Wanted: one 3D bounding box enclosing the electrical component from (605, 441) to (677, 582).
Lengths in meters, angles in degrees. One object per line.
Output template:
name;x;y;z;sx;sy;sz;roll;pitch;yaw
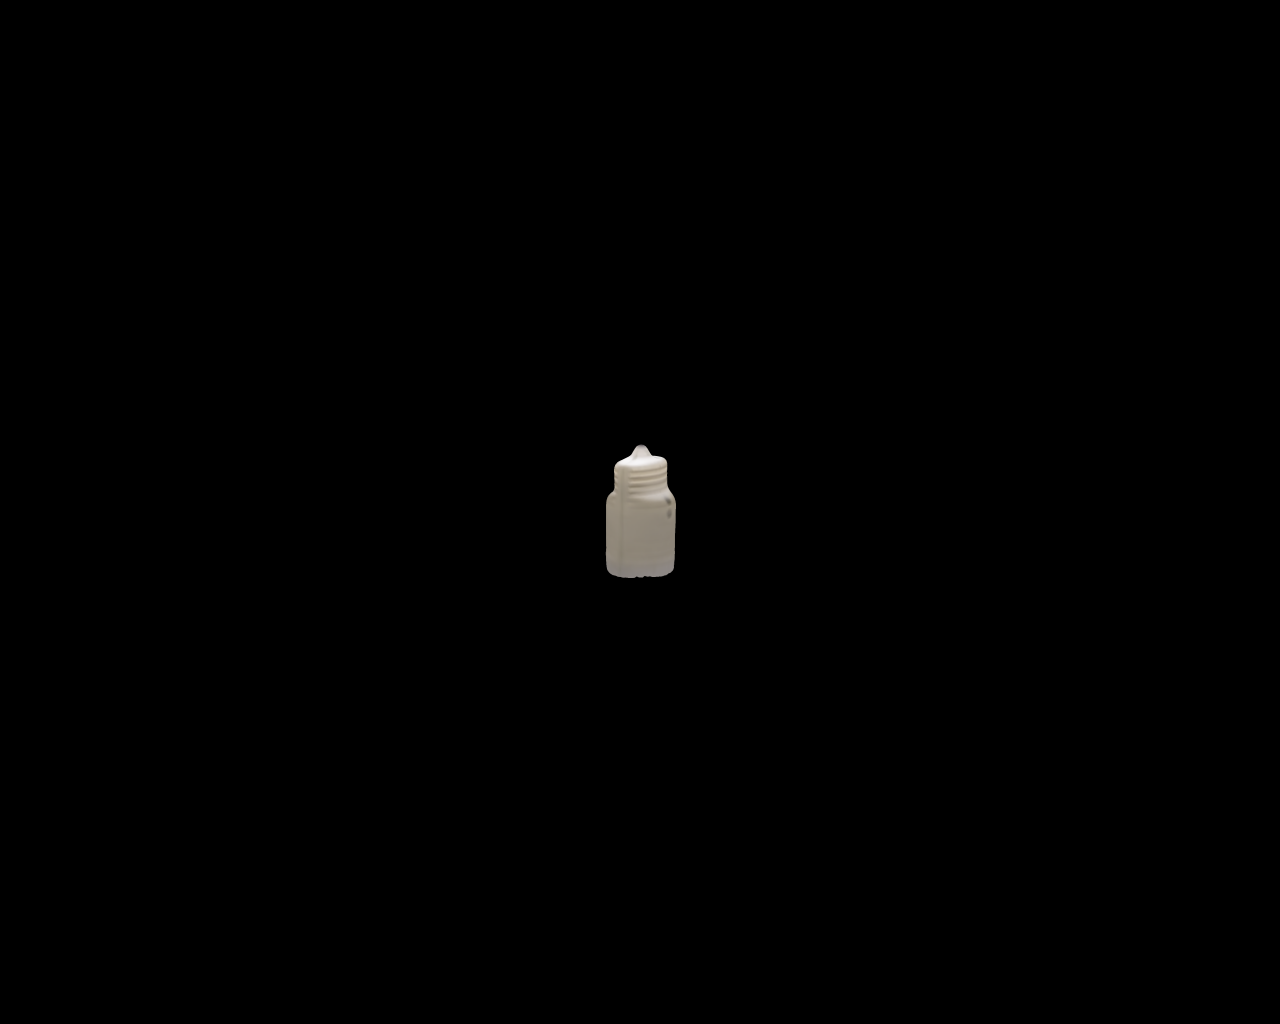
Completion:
electrical component;0.001;-0.003;0.650;0.043;0.080;0.043;0;13;0
